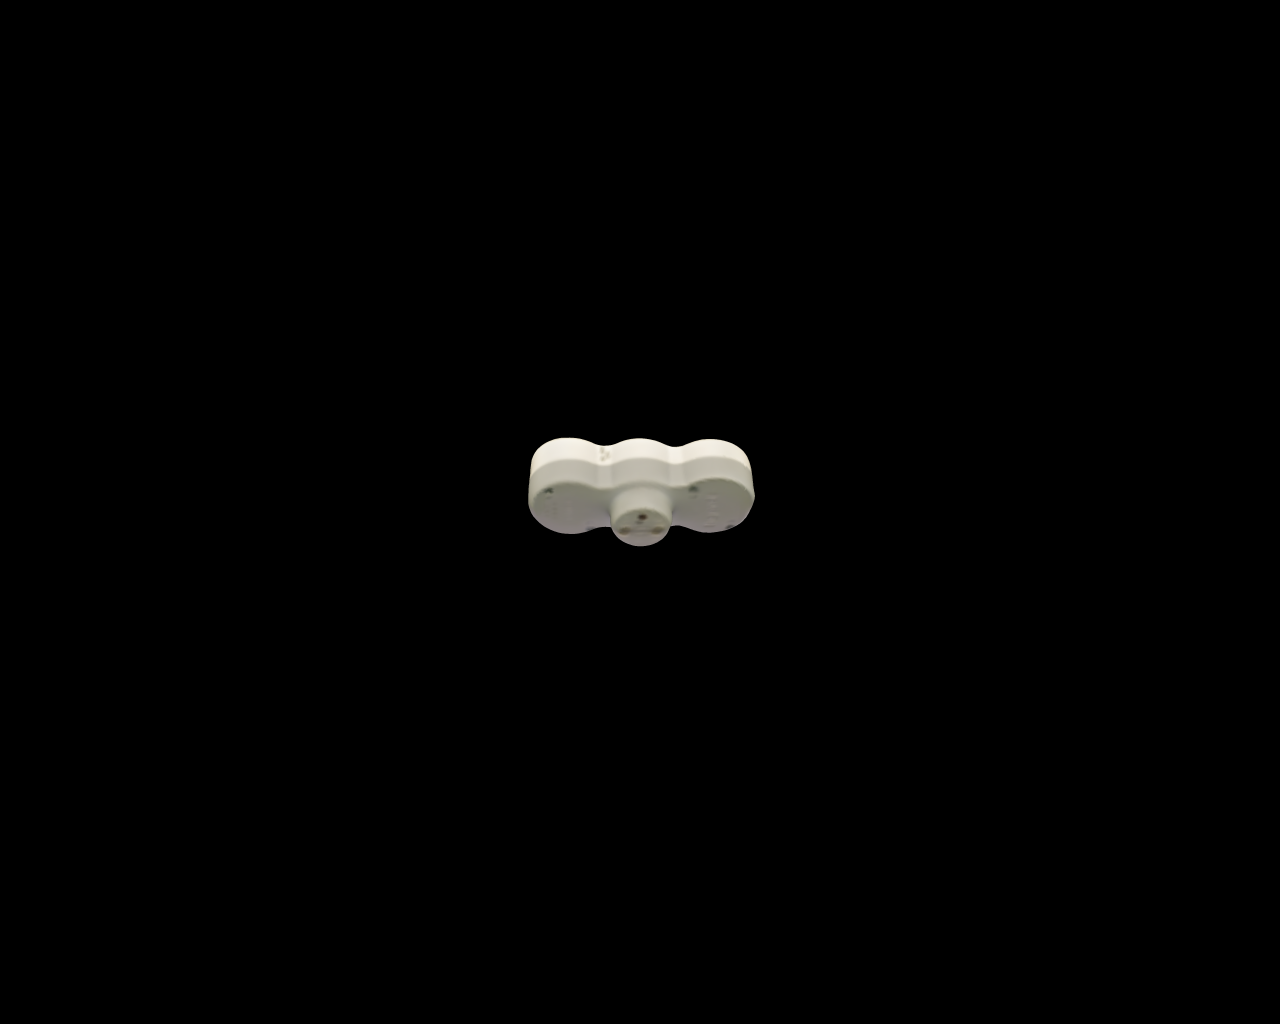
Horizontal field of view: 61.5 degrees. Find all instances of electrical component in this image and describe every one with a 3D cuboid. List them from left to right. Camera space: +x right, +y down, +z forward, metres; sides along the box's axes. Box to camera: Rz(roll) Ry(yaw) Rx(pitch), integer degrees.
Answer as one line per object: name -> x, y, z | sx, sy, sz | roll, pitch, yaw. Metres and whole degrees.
electrical component -> 0.001, -0.003, 0.650 | 0.138, 0.074, 0.052 | 0, -43, 0
